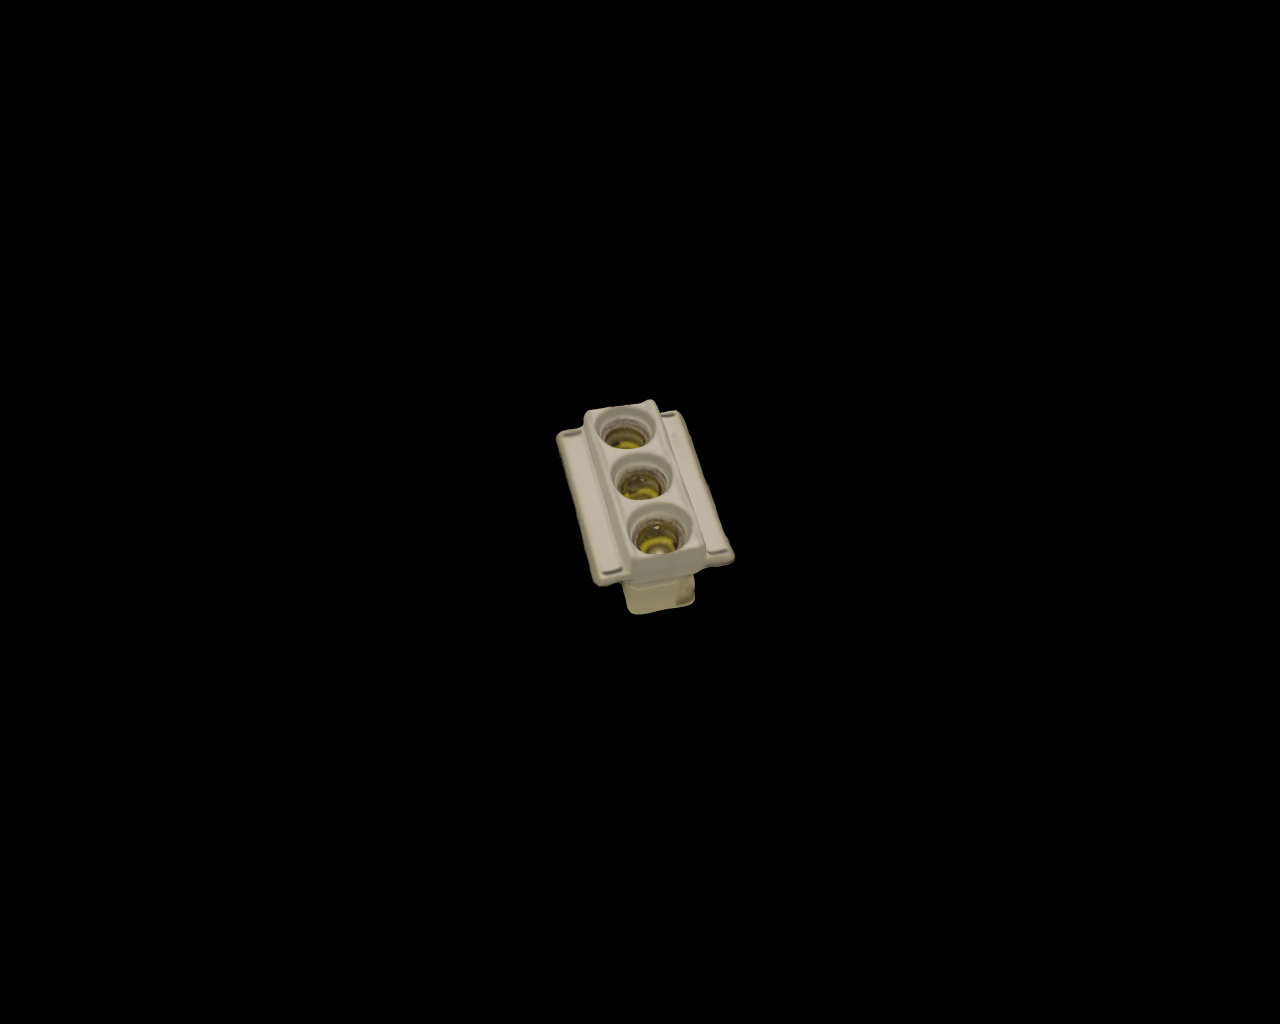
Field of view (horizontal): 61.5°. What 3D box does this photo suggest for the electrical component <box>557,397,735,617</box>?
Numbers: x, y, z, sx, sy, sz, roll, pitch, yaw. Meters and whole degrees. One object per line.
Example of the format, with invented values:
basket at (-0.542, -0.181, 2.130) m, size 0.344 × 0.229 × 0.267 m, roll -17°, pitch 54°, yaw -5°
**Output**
electrical component at (0.001, -0.003, 0.650) m, size 0.079 × 0.121 × 0.063 m, roll -11°, pitch -39°, yaw -9°
